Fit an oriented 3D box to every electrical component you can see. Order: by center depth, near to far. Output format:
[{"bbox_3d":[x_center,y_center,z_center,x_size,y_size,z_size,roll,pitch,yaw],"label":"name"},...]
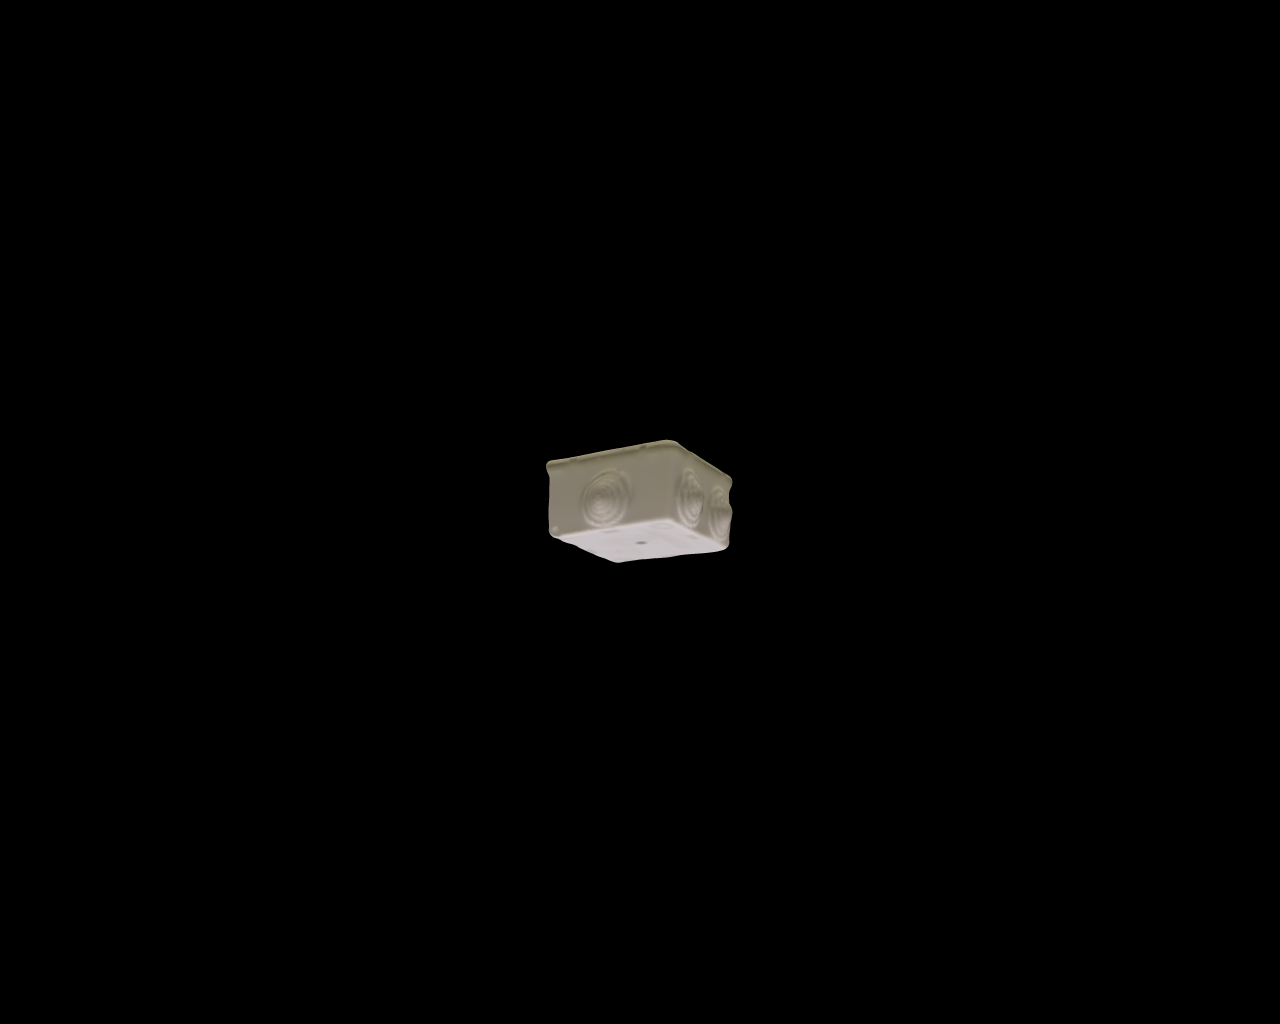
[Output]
[{"bbox_3d":[0.001,-0.003,0.650,0.100,0.048,0.099,-8,-18,27],"label":"electrical component"}]
